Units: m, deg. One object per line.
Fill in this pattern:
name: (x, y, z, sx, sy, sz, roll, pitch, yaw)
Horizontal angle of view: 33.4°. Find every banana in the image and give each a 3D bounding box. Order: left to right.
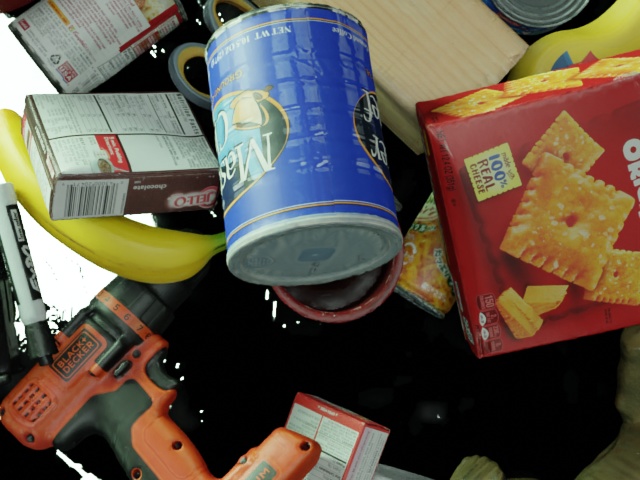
banana: (-0.152, -0.021, 0.712, 0.198, 0.037, 0.069, 29, 48, 9)

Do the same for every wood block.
wood block: (0.030, -0.164, 0.733, 0.206, 0.090, 0.091, 43, 85, -4)

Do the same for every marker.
marker: (-0.192, 0.023, 0.690, 0.020, 0.020, 0.121, -16, 86, -7)

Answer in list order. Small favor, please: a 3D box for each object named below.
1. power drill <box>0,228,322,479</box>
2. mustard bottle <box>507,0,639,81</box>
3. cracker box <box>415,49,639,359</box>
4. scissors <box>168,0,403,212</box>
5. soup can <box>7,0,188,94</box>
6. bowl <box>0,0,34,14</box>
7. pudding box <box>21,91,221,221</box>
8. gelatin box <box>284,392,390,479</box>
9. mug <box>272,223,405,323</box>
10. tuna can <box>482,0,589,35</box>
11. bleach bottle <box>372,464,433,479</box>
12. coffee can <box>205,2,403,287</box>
power drill: (-0.091, 0.105, 0.708, 0.188, 0.057, 0.184, 39, 79, 16)
mustard bottle: (0.192, -0.108, 0.764, 0.191, 0.058, 0.096, -29, 113, -5)
cracker box: (0.182, -0.028, 0.673, 0.214, 0.072, 0.164, -13, 111, 4)
scissors: (-0.030, -0.082, 0.750, 0.096, 0.016, 0.202, -35, 93, -27)
soup can: (-0.150, -0.148, 0.724, 0.102, 0.068, 0.068, -37, 93, -5)
bowl: (-0.217, -0.203, 0.705, 0.162, 0.055, 0.162, -5, 63, 10)
pudding box: (-0.130, -0.058, 0.699, 0.113, 0.090, 0.039, -4, 133, -28)
gelatin box: (0.001, 0.158, 0.729, 0.030, 0.073, 0.089, 23, 85, -40)
mug: (-0.005, 0.001, 0.729, 0.117, 0.081, 0.093, 38, 85, -4)
tuna can: (0.155, -0.193, 0.776, 0.086, 0.034, 0.086, 0, 89, -7)
bleach bottle: (0.038, 0.289, 0.737, 0.102, 0.068, 0.251, 18, 89, -4)
coffee can: (-0.012, -0.055, 0.639, 0.102, 0.103, 0.140, -6, 70, -7)
